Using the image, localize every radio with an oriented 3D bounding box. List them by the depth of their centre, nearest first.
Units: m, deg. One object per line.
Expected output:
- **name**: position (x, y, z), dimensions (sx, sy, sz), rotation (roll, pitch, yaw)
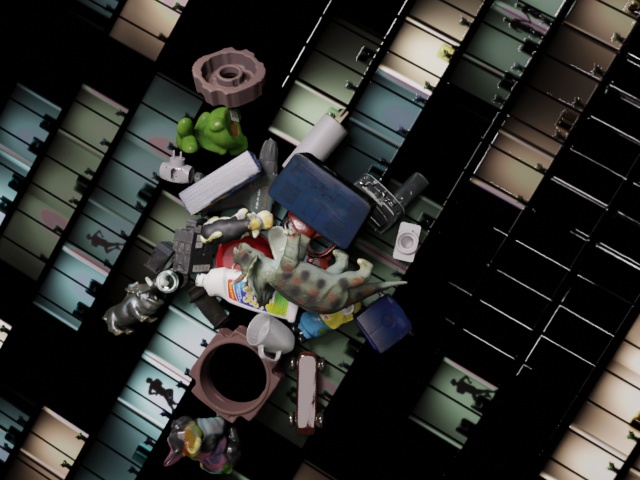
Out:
- **radio**: position (0.008, -0.095, 1.240), dimensions (0.230, 0.073, 0.131), rotation (36, 109, 6)

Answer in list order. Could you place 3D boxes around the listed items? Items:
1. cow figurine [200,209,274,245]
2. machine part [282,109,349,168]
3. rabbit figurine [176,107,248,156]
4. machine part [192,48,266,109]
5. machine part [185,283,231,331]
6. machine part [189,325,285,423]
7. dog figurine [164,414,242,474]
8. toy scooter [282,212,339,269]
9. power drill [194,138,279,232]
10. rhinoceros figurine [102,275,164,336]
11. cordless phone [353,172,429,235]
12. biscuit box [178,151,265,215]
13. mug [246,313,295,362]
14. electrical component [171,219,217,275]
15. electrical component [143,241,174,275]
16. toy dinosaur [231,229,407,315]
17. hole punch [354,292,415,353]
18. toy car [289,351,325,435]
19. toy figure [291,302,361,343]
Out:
- **cow figurine**: position (-0.196, -0.031, 1.267), dimensions (0.167, 0.098, 0.068), rotation (-13, 101, 12)
- **machine part**: position (-0.012, -0.222, 1.317), dimensions (0.079, 0.079, 0.243), rotation (41, 93, 5)
- **rabbit figurine**: position (-0.286, -0.250, 1.326), dimensions (0.170, 0.159, 0.121), rotation (-14, 99, 22)
- **machine part**: position (-0.219, -0.395, 1.312), dimensions (0.179, 0.056, 0.179), rotation (0, 55, 0)
- **machine part**: position (-0.282, 0.161, 1.371), dimensions (0.084, 0.039, 0.139), rotation (-31, 85, 1)
- **machine part**: position (-0.206, 0.332, 1.339), dimensions (0.201, 0.087, 0.201), rotation (36, 94, 4)
- **dog figurine**: position (-0.282, 0.498, 1.283), dimensions (0.108, 0.219, 0.191), rotation (-24, 87, 10)
- **toy scooter**: position (-0.003, -0.004, 1.319), dimensions (0.135, 0.075, 0.184), rotation (-28, 90, 5)
- **power drill**: position (-0.205, -0.136, 1.346), dimensions (0.207, 0.086, 0.231), rotation (-1, 93, -1)
- **rhinoceros figurine**: position (-0.468, 0.166, 1.380), dimensions (0.190, 0.073, 0.112), rotation (-36, 75, 7)
- **cordless phone**: position (0.164, -0.120, 1.307), dimensions (0.184, 0.088, 0.146), rotation (-44, 85, -6)
- **biscuit box**: position (-0.231, -0.134, 1.279), dimensions (0.203, 0.059, 0.063), rotation (-31, 89, 5)
- **mug**: position (-0.110, 0.240, 1.286), dimensions (0.081, 0.107, 0.110), rotation (-35, 42, 28)
- **electrical component**: position (-0.308, 0.017, 1.331), dimensions (0.058, 0.115, 0.134), rotation (10, 91, 21)
- **electrical component**: position (-0.387, 0.029, 1.364), dimensions (0.048, 0.075, 0.119), rotation (35, 98, 5)
- **toy dinosaur**: position (-0.014, 0.098, 1.222), dimensions (0.405, 0.131, 0.192), rotation (23, 92, -3)
- **hole punch**: position (0.152, 0.200, 1.297), dimensions (0.116, 0.092, 0.142), rotation (-37, 83, 2)
- **toy car**: position (-0.033, 0.378, 1.335), dimensions (0.089, 0.053, 0.202), rotation (0, 86, -4)
- **toy figure**: position (0.017, 0.181, 1.316), dimensions (0.180, 0.089, 0.082), rotation (-38, 95, 14)
